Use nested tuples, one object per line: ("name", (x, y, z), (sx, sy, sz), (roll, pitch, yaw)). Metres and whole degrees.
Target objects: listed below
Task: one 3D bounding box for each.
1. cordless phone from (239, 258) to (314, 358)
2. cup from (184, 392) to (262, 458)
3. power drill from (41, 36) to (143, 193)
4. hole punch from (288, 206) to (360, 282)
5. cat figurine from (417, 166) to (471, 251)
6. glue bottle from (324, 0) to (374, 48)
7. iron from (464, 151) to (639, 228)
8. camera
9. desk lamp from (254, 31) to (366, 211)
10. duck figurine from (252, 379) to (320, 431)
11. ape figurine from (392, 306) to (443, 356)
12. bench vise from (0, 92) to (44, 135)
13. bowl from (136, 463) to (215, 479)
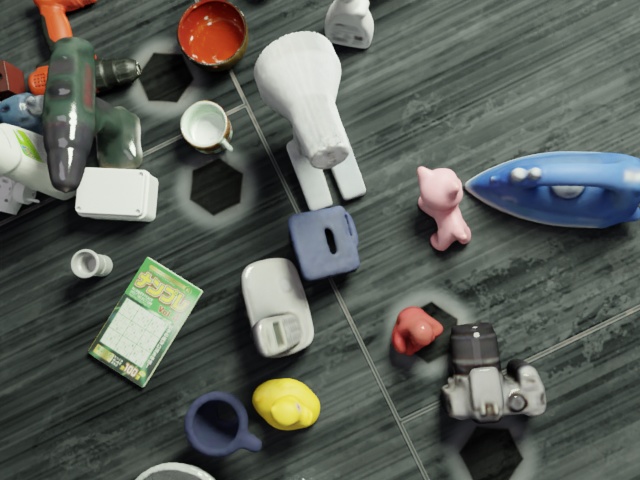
("cordless phone", (-0.070, 0.098, 0.819), (0.094, 0.185, 0.147), (-19, 84, 1))
("cup", (-0.133, 0.272, 0.851), (0.117, 0.095, 0.092), (27, 86, 5))
("power drill", (-0.337, -0.166, 0.846), (0.075, 0.208, 0.230), (-7, 84, 3))
("hole punch", (0.008, 0.003, 0.872), (0.101, 0.091, 0.109), (-16, 84, 1))
("cat figurine", (0.188, -0.052, 0.854), (0.067, 0.118, 0.128), (-21, 84, 1))
("glue bottle", (0.043, -0.345, 0.862), (0.078, 0.173, 0.037), (13, 85, 5))
("iron", (0.353, -0.085, 0.837), (0.258, 0.141, 0.119), (2, 85, 3))
("camera", (0.248, 0.190, 0.837), (0.143, 0.101, 0.137), (-6, 84, 2))
("desk lamp", (-0.005, -0.164, 0.827), (0.118, 0.213, 0.203), (-21, 84, 1))
("duck figurine", (-0.053, 0.251, 0.854), (0.104, 0.086, 0.077), (18, 86, 5))
("ape figurine", (0.145, 0.137, 0.851), (0.077, 0.092, 0.076), (-5, 84, 3))
("bench vise", (-0.525, -0.199, 0.853), (0.207, 0.220, 0.121), (-31, 84, 0))
("bowl", (-0.207, 0.409, 0.852), (0.167, 0.075, 0.167), (0, 85, 3))
